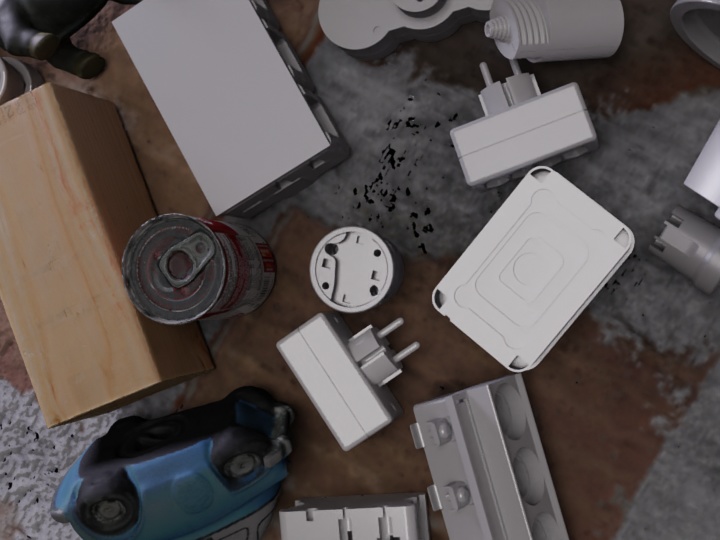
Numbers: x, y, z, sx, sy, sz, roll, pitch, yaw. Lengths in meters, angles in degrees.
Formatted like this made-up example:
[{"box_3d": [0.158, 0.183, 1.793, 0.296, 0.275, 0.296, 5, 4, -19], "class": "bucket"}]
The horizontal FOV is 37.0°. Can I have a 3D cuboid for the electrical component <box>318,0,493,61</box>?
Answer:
[{"box_3d": [0.039, -0.178, 0.682, 0.138, 0.074, 0.052, -14, 86, 13], "class": "electrical component"}]

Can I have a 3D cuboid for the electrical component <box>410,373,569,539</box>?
[{"box_3d": [0.081, 0.133, 0.672, 0.063, 0.079, 0.121, -19, 84, 36], "class": "electrical component"}]

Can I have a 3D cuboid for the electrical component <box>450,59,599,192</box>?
[{"box_3d": [0.098, -0.100, 0.680, 0.083, 0.047, 0.075, -20, 84, 13], "class": "electrical component"}]

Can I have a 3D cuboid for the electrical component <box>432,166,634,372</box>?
[{"box_3d": [0.108, 0.000, 0.671, 0.078, 0.057, 0.113, 40, 98, 11], "class": "electrical component"}]

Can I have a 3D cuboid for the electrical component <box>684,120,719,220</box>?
[{"box_3d": [0.240, -0.047, 0.621, 0.099, 0.099, 0.064, 36, 104, 12], "class": "electrical component"}]

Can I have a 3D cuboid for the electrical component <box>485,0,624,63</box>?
[{"box_3d": [0.115, -0.150, 0.660, 0.081, 0.043, 0.043, -7, 87, -18], "class": "electrical component"}]

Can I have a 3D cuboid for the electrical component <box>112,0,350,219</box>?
[{"box_3d": [-0.084, -0.120, 0.718, 0.089, 0.062, 0.150, -31, 82, 12], "class": "electrical component"}]

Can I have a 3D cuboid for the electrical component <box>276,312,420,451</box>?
[{"box_3d": [0.003, 0.061, 0.702, 0.076, 0.047, 0.083, -35, 82, 9], "class": "electrical component"}]

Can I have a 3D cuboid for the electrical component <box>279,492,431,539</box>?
[{"box_3d": [-0.002, 0.179, 0.700, 0.089, 0.050, 0.055, -6, 88, 14], "class": "electrical component"}]

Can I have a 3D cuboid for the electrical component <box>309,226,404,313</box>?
[{"box_3d": [0.000, 0.000, 0.703, 0.055, 0.047, 0.055, 0, 89, 14], "class": "electrical component"}]

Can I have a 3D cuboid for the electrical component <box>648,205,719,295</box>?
[{"box_3d": [0.205, -0.013, 0.657, 0.046, 0.040, 0.040, 35, 98, 17], "class": "electrical component"}]

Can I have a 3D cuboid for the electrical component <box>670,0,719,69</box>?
[{"box_3d": [0.242, -0.149, 0.617, 0.108, 0.108, 0.060, 31, 90, 12], "class": "electrical component"}]

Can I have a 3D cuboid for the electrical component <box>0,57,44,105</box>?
[{"box_3d": [-0.256, -0.131, 0.765, 0.045, 0.055, 0.045, 0, 89, 14], "class": "electrical component"}]
